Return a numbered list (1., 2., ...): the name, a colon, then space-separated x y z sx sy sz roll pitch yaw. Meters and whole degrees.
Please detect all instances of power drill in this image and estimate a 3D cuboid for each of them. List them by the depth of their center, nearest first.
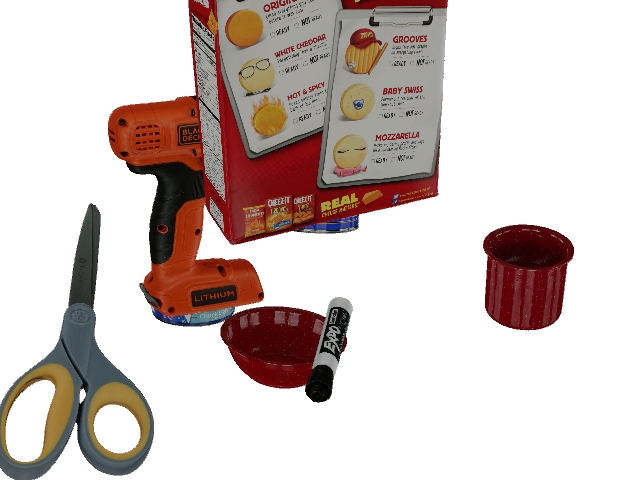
1. power drill: -0.088 -0.036 0.921 0.184 0.188 0.057 -8 21 -22

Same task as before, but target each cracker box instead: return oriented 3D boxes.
1. cracker box: -0.001 -0.119 0.719 0.164 0.214 0.072 -14 33 -20

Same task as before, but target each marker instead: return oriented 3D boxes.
1. marker: 0.007 0.079 0.780 0.020 0.020 0.121 0 27 10

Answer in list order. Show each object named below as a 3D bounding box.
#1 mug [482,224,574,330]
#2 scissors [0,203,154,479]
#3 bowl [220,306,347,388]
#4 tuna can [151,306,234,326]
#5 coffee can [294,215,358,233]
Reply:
1. mug: 0.214 0.035 1.132 0.093 0.081 0.117 -6 31 -7
2. scissors: -0.129 0.061 0.641 0.096 0.201 0.016 19 -44 -2
3. bowl: -0.048 0.143 1.363 0.162 0.055 0.162 5 22 -2
4. tuna can: -0.128 0.056 1.078 0.086 0.034 0.086 1 18 -1
5. coffee can: -0.005 -0.086 1.143 0.103 0.140 0.103 4 12 -1
